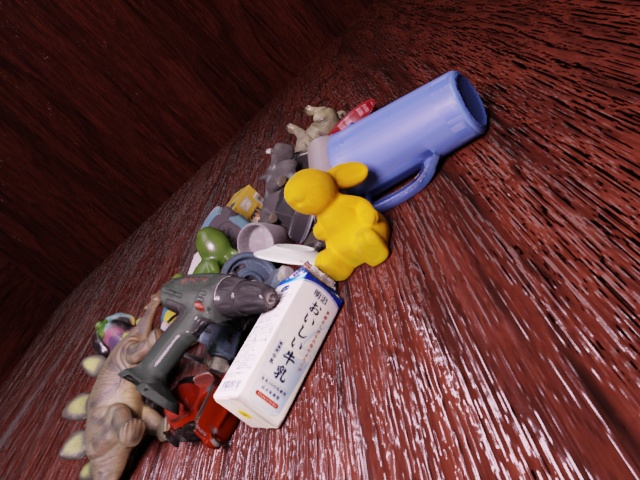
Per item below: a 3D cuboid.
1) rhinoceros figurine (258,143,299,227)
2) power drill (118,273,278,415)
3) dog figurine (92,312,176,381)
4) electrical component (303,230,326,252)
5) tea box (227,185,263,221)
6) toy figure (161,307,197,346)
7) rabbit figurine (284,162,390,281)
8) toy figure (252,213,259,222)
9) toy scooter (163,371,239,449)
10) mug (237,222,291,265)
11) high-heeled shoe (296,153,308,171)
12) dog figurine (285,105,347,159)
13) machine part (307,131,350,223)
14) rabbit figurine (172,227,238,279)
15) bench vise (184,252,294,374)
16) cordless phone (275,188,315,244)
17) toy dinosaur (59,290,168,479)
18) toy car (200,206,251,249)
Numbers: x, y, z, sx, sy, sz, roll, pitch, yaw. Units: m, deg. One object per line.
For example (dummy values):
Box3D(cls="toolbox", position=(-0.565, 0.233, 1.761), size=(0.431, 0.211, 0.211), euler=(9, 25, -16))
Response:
Box3D(cls="rhinoceros figurine", position=(-0.087, -0.116, 1.179), size=(0.112, 0.073, 0.190), euler=(16, 97, 57))
Box3D(cls="power drill", position=(-0.183, 0.135, 0.768), size=(0.232, 0.086, 0.207), euler=(8, 65, 45))
Box3D(cls="dog figurine", position=(-0.379, 0.220, 1.093), size=(0.108, 0.191, 0.219), euler=(-48, 4, -24))
Box3D(cls="electrical component", position=(-0.002, -0.003, 0.987), size=(0.063, 0.021, 0.094), euler=(-19, 34, 52))
Box3D(cls="tea box", position=(-0.194, -0.042, 1.321), size=(0.068, 0.098, 0.170), euler=(-25, 27, 42))
Box3D(cls="toy figure", position=(-0.294, 0.169, 1.146), size=(0.089, 0.082, 0.180), euler=(-45, 18, 1))
Box3D(cls="rabbit figurine", position=(0.026, -0.049, 0.809), size=(0.122, 0.173, 0.162), euler=(-27, 32, 49))
Box3D(cls="toy figure", position=(-0.118, -0.053, 1.255), size=(0.154, 0.058, 0.064), euler=(-45, 4, 7))
Box3D(cls="toy scooter", position=(-0.163, 0.246, 0.766), size=(0.184, 0.075, 0.135), euler=(-29, 27, 27))
Box3D(cls="mug", position=(-0.099, 0.016, 1.053), size=(0.081, 0.109, 0.107), euler=(-1, 6, 25))
Box3D(cls="high-heeled shoe", position=(0.033, -0.174, 1.194), size=(0.145, 0.086, 0.249), euler=(-23, -1, -18))
Box3D(cls="dog figurine", position=(0.000, -0.235, 1.338), size=(0.172, 0.121, 0.191), euler=(-40, 35, 25))
Box3D(cls="machine part", position=(0.020, -0.104, 0.966), size=(0.079, 0.079, 0.243), euler=(-33, 46, 32))
Box3D(cls="rabbit figurine", position=(-0.212, 0.056, 1.070), size=(0.121, 0.159, 0.170), euler=(101, 177, -75))
Box3D(cls="bench vise", position=(-0.121, 0.105, 0.887), size=(0.241, 0.128, 0.224), euler=(-28, 30, 49))
Box3D(cls="cordless phone", position=(0.012, -0.084, 1.061), size=(0.184, 0.088, 0.147), euler=(-26, 26, 19))
Box3D(cls="toy dinosaur", position=(-0.334, 0.296, 0.889), size=(0.199, 0.105, 0.471), euler=(-12, 55, 32))
Box3D(cls="toy car", position=(-0.179, 0.000, 1.191), size=(0.109, 0.162, 0.103), euler=(-62, -19, 1))
